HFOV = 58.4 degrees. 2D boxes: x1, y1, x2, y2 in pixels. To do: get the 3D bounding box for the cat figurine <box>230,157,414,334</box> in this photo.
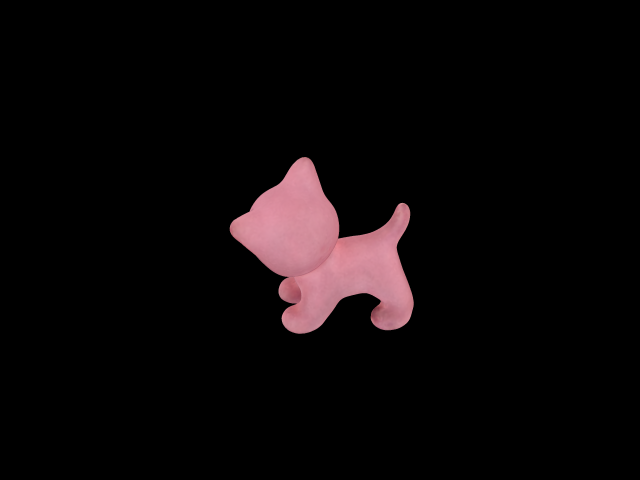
[{"bbox_3d":[0.004,0.001,0.400,0.128,0.118,0.067,-4,29,-6],"label":"cat figurine"}]
